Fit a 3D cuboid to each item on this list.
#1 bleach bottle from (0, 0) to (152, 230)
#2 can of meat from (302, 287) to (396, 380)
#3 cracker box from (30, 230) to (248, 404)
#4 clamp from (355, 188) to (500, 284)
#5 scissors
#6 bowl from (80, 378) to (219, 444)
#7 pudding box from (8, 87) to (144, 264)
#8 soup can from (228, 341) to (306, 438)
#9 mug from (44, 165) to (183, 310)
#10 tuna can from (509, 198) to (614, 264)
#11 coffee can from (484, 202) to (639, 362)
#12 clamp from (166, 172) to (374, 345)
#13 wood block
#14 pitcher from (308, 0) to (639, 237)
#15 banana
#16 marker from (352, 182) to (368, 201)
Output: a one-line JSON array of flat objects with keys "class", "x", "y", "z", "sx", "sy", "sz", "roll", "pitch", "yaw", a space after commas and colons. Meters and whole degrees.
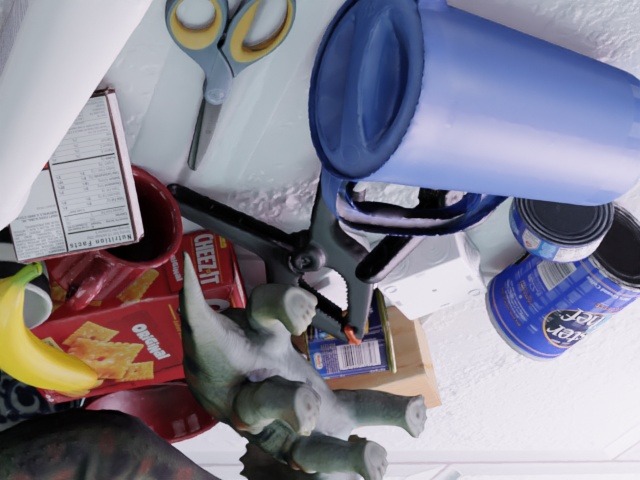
[{"class": "bleach bottle", "x": -0.183, "y": -0.089, "z": 0.665, "sx": 0.068, "sy": 0.102, "sz": 0.251, "roll": 21, "pitch": 130, "yaw": -25}, {"class": "can of meat", "x": 0.026, "y": 0.090, "z": 1.040, "sx": 0.084, "sy": 0.102, "sz": 0.057, "roll": -8, "pitch": 120, "yaw": 1}, {"class": "cracker box", "x": -0.174, "y": 0.076, "z": 0.987, "sx": 0.213, "sy": 0.072, "sz": 0.164, "roll": -11, "pitch": 149, "yaw": -1}, {"class": "clamp", "x": 0.094, "y": -0.045, "z": 0.871, "sx": 0.171, "sy": 0.039, "sz": 0.120, "roll": -27, "pitch": 131, "yaw": -27}, {"class": "scissors", "x": -0.088, "y": -0.117, "z": 0.760, "sx": 0.096, "sy": 0.016, "sz": 0.202, "roll": 13, "pitch": 141, "yaw": -30}, {"class": "bowl", "x": -0.182, "y": 0.166, "z": 1.140, "sx": 0.162, "sy": 0.055, "sz": 0.162, "roll": -7, "pitch": 148, "yaw": -5}, {"class": "pudding box", "x": -0.181, "y": -0.046, "z": 0.761, "sx": 0.090, "sy": 0.113, "sz": 0.039, "roll": -10, "pitch": -168, "yaw": -2}, {"class": "soup can", "x": -0.066, "y": 0.140, "z": 1.076, "sx": 0.102, "sy": 0.069, "sz": 0.068, "roll": -46, "pitch": 149, "yaw": -11}, {"class": "mug", "x": -0.171, "y": 0.007, "z": 0.842, "sx": 0.093, "sy": 0.117, "sz": 0.082, "roll": 30, "pitch": 138, "yaw": -21}, {"class": "tuna can", "x": 0.209, "y": -0.023, "z": 0.930, "sx": 0.086, "sy": 0.086, "sz": 0.034, "roll": -5, "pitch": 149, "yaw": -9}, {"class": "coffee can", "x": 0.240, "y": 0.040, "z": 1.022, "sx": 0.102, "sy": 0.103, "sz": 0.141, "roll": 9, "pitch": 142, "yaw": -29}, {"class": "clamp", "x": -0.006, "y": 0.001, "z": 0.887, "sx": 0.165, "sy": 0.036, "sz": 0.210, "roll": -26, "pitch": 118, "yaw": 22}, {"class": "wood block", "x": 0.015, "y": 0.150, "z": 1.141, "sx": 0.206, "sy": 0.090, "sz": 0.090, "roll": -17, "pitch": 146, "yaw": 10}, {"class": "pitcher", "x": 0.118, "y": -0.083, "z": 0.768, "sx": 0.242, "sy": 0.145, "sz": 0.149, "roll": 8, "pitch": 160, "yaw": -32}, {"class": "banana", "x": -0.234, "y": 0.084, "z": 0.861, "sx": 0.069, "sy": 0.037, "sz": 0.198, "roll": -9, "pitch": 149, "yaw": -3}, {"class": "marker", "x": 0.035, "y": -0.064, "z": 0.876, "sx": 0.020, "sy": 0.020, "sz": 0.121, "roll": -4, "pitch": 147, "yaw": -10}]
